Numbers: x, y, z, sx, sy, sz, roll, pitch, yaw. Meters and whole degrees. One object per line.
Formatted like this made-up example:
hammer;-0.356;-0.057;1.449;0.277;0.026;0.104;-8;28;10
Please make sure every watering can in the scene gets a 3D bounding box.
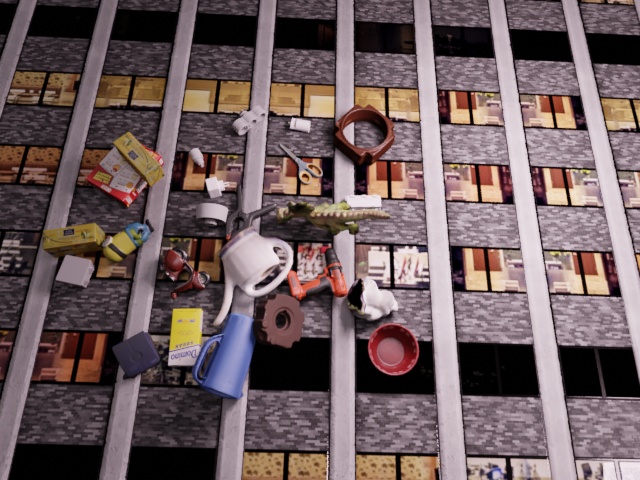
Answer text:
watering can;-0.257;0.103;1.694;0.349;0.102;0.227;-38;73;-7

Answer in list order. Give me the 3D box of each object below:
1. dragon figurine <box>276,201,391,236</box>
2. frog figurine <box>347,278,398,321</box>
dragon figurine;0.005;-0.085;1.683;0.242;0.408;0.123;7;82;-41
frog figurine;0.173;0.196;1.689;0.159;0.120;0.140;11;53;-37
